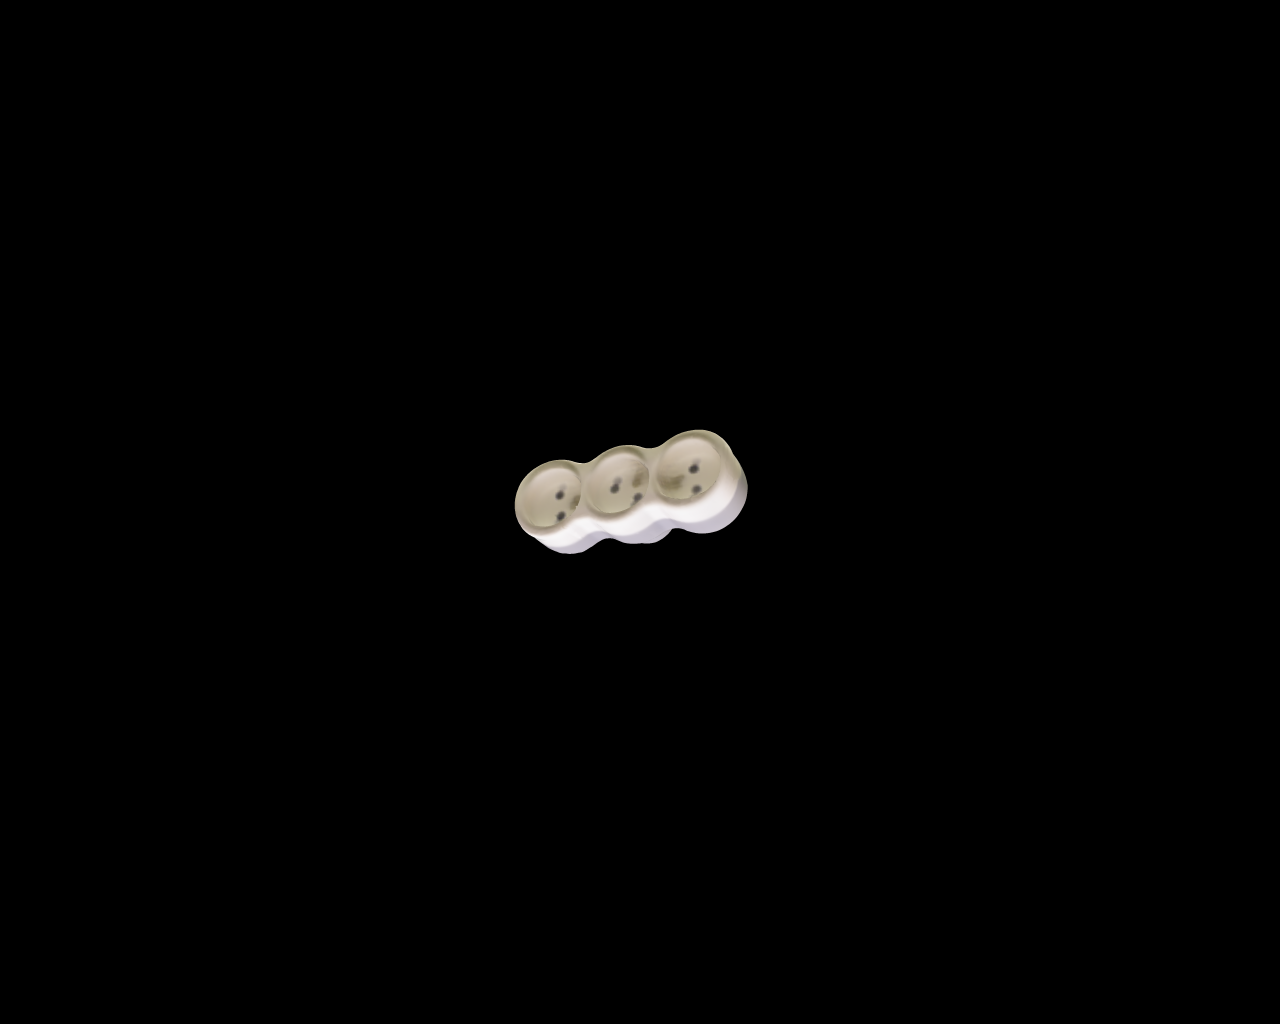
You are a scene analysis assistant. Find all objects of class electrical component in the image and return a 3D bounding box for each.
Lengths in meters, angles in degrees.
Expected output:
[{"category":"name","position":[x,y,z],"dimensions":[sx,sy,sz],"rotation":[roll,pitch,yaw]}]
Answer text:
[{"category":"electrical component","position":[0.001,-0.003,0.650],"dimensions":[0.138,0.052,0.073],"rotation":[-10,-28,20]}]
